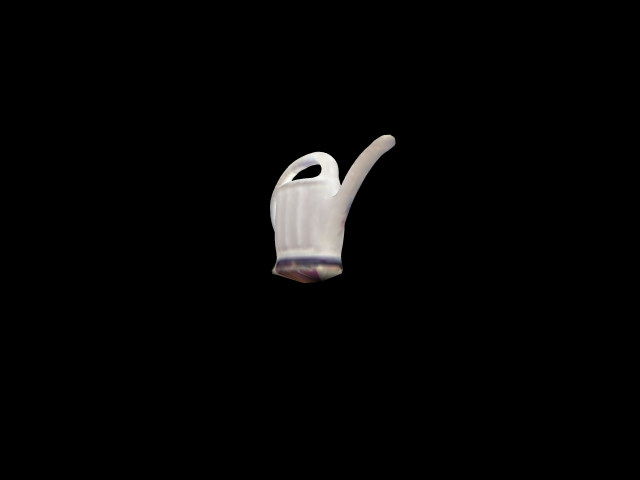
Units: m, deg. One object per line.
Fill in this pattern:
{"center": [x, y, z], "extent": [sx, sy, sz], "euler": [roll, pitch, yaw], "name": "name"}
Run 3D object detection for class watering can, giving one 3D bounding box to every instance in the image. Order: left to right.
{"center": [0.003, -0.043, 0.850], "extent": [0.104, 0.226, 0.345], "euler": [5, -9, -32], "name": "watering can"}
